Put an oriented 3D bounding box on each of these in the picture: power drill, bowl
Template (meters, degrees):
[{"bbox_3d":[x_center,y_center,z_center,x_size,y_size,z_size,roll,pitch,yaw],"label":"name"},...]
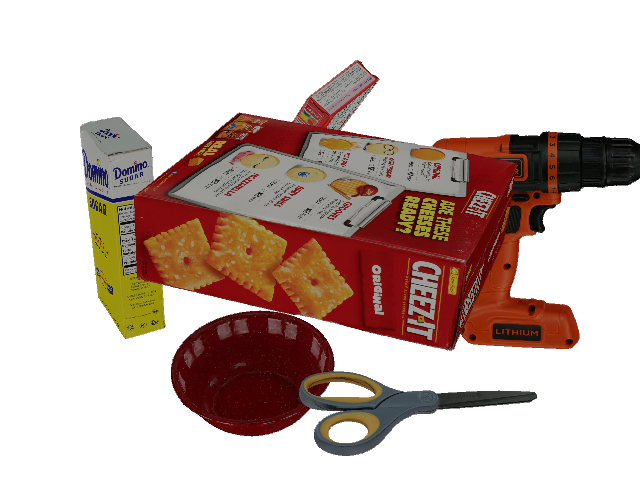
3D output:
[{"bbox_3d":[0.189,-0.002,0.932,0.185,0.188,0.057,1,13,16],"label":"power drill"},{"bbox_3d":[-0.065,0.142,1.061,0.162,0.055,0.162,-2,37,2],"label":"bowl"}]

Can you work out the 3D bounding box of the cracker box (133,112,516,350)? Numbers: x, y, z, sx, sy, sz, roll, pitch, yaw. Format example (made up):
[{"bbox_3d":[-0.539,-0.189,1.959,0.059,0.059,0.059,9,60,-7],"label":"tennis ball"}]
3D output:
[{"bbox_3d":[0.008,-0.013,0.713,0.214,0.072,0.164,12,29,16],"label":"cracker box"}]

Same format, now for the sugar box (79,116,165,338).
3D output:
[{"bbox_3d":[-0.176,-0.012,0.949,0.048,0.176,0.093,-15,28,-23],"label":"sugar box"}]

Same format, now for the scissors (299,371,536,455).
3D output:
[{"bbox_3d":[0.079,0.148,0.889,0.202,0.016,0.096,7,38,6],"label":"scissors"}]

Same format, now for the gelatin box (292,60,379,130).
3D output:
[{"bbox_3d":[0.005,-0.115,0.961,0.089,0.030,0.073,-45,-5,-44],"label":"gelatin box"}]
